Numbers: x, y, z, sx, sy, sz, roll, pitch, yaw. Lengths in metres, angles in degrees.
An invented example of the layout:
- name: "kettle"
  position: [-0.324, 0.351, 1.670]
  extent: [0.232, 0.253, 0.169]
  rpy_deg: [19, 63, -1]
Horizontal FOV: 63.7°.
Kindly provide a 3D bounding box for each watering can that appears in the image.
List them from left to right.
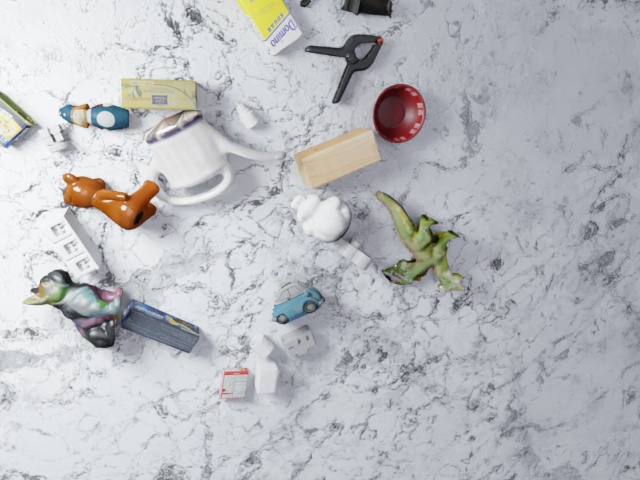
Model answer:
- name: "watering can"
  position: [-0.277, -0.217, 1.261]
  extent: [0.347, 0.106, 0.221]
  rpy_deg: [-23, 113, 6]

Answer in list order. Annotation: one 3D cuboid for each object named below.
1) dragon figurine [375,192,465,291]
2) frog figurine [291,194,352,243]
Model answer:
- name: "dragon figurine"
  position: [0.281, 0.036, 1.548]
  extent: [0.408, 0.124, 0.240]
  rpy_deg: [27, 104, -14]
- name: "frog figurine"
  position: [0.004, -0.071, 1.407]
  extent: [0.136, 0.125, 0.157]
  rpy_deg: [-38, 128, 17]
